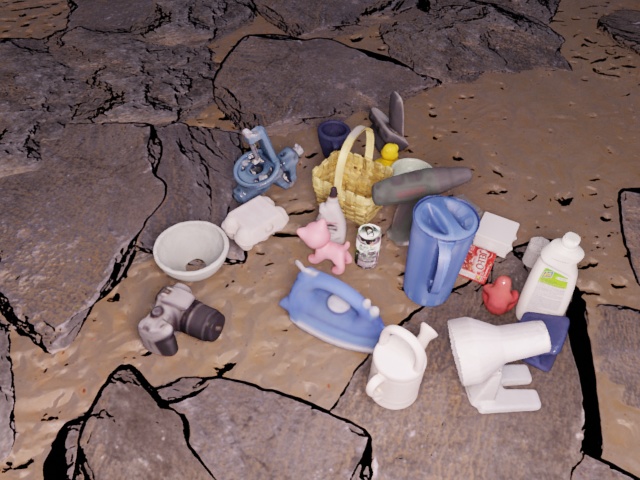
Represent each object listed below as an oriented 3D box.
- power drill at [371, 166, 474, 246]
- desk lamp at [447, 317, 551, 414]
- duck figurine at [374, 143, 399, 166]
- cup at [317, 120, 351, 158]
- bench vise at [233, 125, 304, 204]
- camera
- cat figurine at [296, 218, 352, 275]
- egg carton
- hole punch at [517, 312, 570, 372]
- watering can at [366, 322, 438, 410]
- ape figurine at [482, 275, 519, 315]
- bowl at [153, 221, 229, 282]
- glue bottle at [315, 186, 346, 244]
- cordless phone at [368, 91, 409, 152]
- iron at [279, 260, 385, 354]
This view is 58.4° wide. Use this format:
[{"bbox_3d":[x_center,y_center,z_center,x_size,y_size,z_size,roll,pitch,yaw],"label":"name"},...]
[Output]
[{"bbox_3d":[0.231,-0.084,1.350,0.230,0.208,0.075,-5,47,-8],"label":"power drill"},{"bbox_3d":[0.325,0.225,1.061,0.203,0.214,0.118,-2,47,-5],"label":"desk lamp"},{"bbox_3d":[0.184,-0.220,1.559,0.077,0.086,0.105,23,50,18],"label":"duck figurine"},{"bbox_3d":[0.038,-0.262,1.584,0.091,0.095,0.117,-2,47,-5],"label":"cup"},{"bbox_3d":[-0.139,-0.214,1.443,0.121,0.220,0.208,26,51,20],"label":"bench vise"},{"bbox_3d":[-0.274,0.163,1.163,0.136,0.101,0.143,19,49,15],"label":"camera"},{"bbox_3d":[0.012,0.005,1.316,0.127,0.118,0.067,21,49,16],"label":"cat figurine"},{"bbox_3d":[-0.155,-0.042,1.383,0.151,0.069,0.107,-35,57,-30],"label":"egg carton"},{"bbox_3d":[0.447,0.200,1.176,0.101,0.091,0.109,24,50,18],"label":"hole punch"},{"bbox_3d":[0.150,0.221,1.068,0.100,0.194,0.173,19,49,14],"label":"watering can"},{"bbox_3d":[0.396,0.114,1.253,0.077,0.092,0.076,27,51,21],"label":"ape figurine"},{"bbox_3d":[-0.287,0.038,1.298,0.167,0.075,0.167,2,47,-2],"label":"bowl"},{"bbox_3d":[0.026,-0.059,1.338,0.078,0.173,0.037,2,47,-1],"label":"glue bottle"},{"bbox_3d":[0.198,-0.354,1.618,0.094,0.185,0.147,-16,50,-17],"label":"cordless phone"},{"bbox_3d":[0.046,0.135,1.179,0.257,0.141,0.119,24,50,19],"label":"iron"}]
